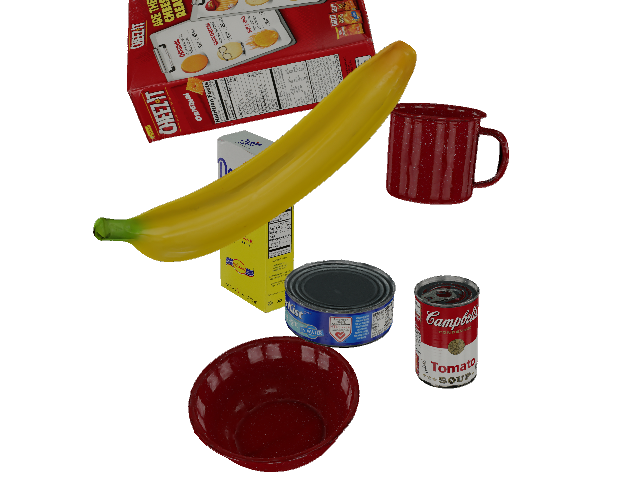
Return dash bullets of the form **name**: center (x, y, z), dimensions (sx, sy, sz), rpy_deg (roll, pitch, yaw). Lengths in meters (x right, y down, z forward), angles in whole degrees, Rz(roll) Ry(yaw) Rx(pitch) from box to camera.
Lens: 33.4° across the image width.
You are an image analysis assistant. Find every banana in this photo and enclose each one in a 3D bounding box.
- **banana**: center (-0.027, -0.039, 0.594), dimensions (0.198, 0.037, 0.069), rpy_deg (-33, -16, -1)

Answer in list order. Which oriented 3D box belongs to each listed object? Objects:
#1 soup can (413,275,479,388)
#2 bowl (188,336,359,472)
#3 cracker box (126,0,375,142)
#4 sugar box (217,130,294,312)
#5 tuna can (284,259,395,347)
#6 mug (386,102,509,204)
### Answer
- **soup can**: center (0.134, 0.097, 1.136), dimensions (0.068, 0.102, 0.068), rpy_deg (-2, 24, 1)
- **bowl**: center (-0.041, 0.165, 1.010), dimensions (0.162, 0.055, 0.162), rpy_deg (-5, 38, 4)
- **cracker box**: center (-0.063, -0.181, 0.969), dimensions (0.214, 0.164, 0.072), rpy_deg (-12, -44, 3)
- **sugar box**: center (-0.070, -0.021, 1.143), dimensions (0.048, 0.176, 0.093), rpy_deg (-19, 28, -34)
- **tuna can**: center (0.014, 0.048, 0.827), dimensions (0.086, 0.034, 0.086), rpy_deg (1, 25, -1)
- **mug**: center (0.115, -0.079, 0.985), dimensions (0.117, 0.081, 0.093), rpy_deg (7, 15, 13)
